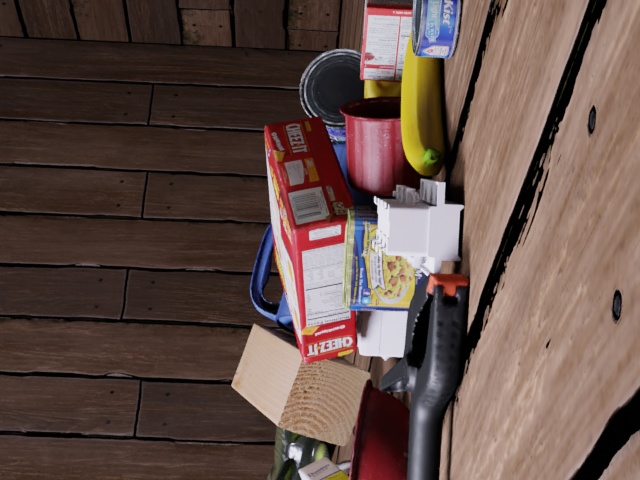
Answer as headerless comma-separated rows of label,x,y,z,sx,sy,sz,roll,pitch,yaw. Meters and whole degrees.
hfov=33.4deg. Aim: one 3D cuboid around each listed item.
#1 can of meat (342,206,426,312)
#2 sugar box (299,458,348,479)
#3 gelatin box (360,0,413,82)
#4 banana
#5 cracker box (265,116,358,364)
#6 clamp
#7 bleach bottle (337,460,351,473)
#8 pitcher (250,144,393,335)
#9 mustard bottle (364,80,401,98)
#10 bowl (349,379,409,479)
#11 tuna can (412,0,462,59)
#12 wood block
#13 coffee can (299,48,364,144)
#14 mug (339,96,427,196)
can of meat,0.065,0.018,1.003,0.057,0.084,0.102,-97,9,-77
sugar box,0.032,0.313,1.201,0.176,0.048,0.093,-161,49,-74
gelatin box,0.079,-0.199,1.062,0.030,0.073,0.089,-87,0,-46
banana,0.098,-0.125,0.977,0.070,0.037,0.198,117,159,-49
cracker box,-0.008,0.001,1.148,0.214,0.072,0.164,87,170,-46
clamp,0.086,0.117,0.855,0.164,0.036,0.210,-98,14,-45
bleach bottle,0.054,0.366,1.331,0.251,0.068,0.102,-113,28,-80
pitcher,0.019,0.005,1.347,0.145,0.149,0.243,-11,62,48
mustard bottle,0.078,-0.156,1.211,0.192,0.058,0.096,95,-165,-72
bowl,0.063,0.217,1.023,0.162,0.055,0.162,6,-90,-81
tuna can,0.102,-0.203,0.936,0.086,0.033,0.086,-179,92,-89
wood block,-0.027,0.171,1.289,0.091,0.090,0.206,-71,20,-2
coffee can,0.038,-0.173,1.362,0.140,0.103,0.103,39,-127,-75
mug,0.061,-0.098,1.083,0.117,0.093,0.081,31,129,55
